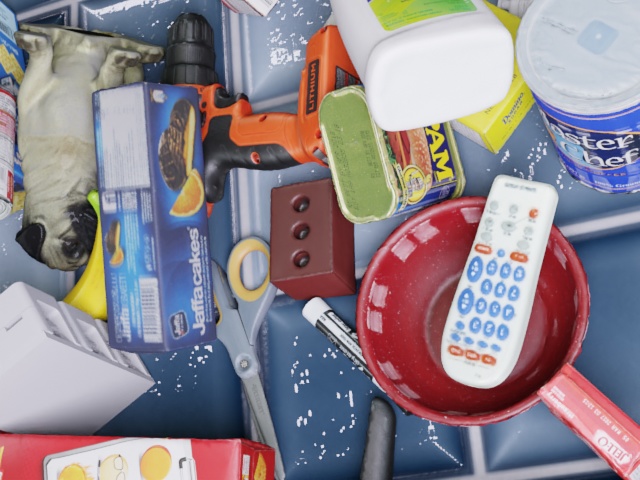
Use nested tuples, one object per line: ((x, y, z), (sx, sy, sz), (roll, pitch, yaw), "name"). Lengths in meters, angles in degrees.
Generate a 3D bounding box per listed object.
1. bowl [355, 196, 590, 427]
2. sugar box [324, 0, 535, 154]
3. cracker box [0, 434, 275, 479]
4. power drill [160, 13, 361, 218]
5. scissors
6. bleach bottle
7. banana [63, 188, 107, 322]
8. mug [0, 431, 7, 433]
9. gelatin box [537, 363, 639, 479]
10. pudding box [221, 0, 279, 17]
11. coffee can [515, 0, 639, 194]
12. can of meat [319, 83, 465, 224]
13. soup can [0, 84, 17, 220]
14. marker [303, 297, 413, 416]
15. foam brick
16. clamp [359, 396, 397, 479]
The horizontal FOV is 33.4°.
((0.109, 0.053, 0.741), (0.162, 0.055, 0.162), (-8, 68, 20), "bowl")
((0.090, -0.150, 0.830), (0.176, 0.048, 0.093), (35, 87, 28), "sugar box")
((-0.141, 0.219, 0.731), (0.214, 0.072, 0.164), (-3, 75, 21), "cracker box")
((-0.054, -0.112, 0.851), (0.188, 0.057, 0.184), (-10, 74, 35), "power drill")
((-0.044, 0.079, 0.819), (0.096, 0.016, 0.202), (-40, 61, 6), "scissors")
((0.045, -0.177, 0.767), (0.102, 0.068, 0.251), (-14, 41, -10), "bleach bottle")
((-0.202, 0.048, 0.868), (0.198, 0.069, 0.037), (-54, 15, 17), "banana")
((-0.280, 0.153, 0.837), (0.093, 0.117, 0.081), (-34, 57, 9), "mug")
((0.178, 0.120, 0.668), (0.030, 0.089, 0.073), (-46, 61, 2), "gelatin box")
((-0.037, -0.243, 0.899), (0.113, 0.039, 0.090), (-50, 24, -2), "pudding box")
((0.195, -0.103, 0.714), (0.103, 0.140, 0.103), (-8, 68, 20), "coffee can")
((0.050, -0.067, 0.770), (0.058, 0.083, 0.102), (-13, 93, 43), "can of meat")
((-0.284, -0.072, 0.874), (0.069, 0.068, 0.102), (-11, 69, 19), "soup can")
((0.033, 0.086, 0.782), (0.020, 0.020, 0.121), (-48, 61, 0), "marker")
((-0.005, 0.001, 0.811), (0.053, 0.051, 0.078), (-9, 68, 20), "foam brick")
((0.027, 0.221, 0.724), (0.164, 0.036, 0.210), (-38, 64, 2), "clamp")
